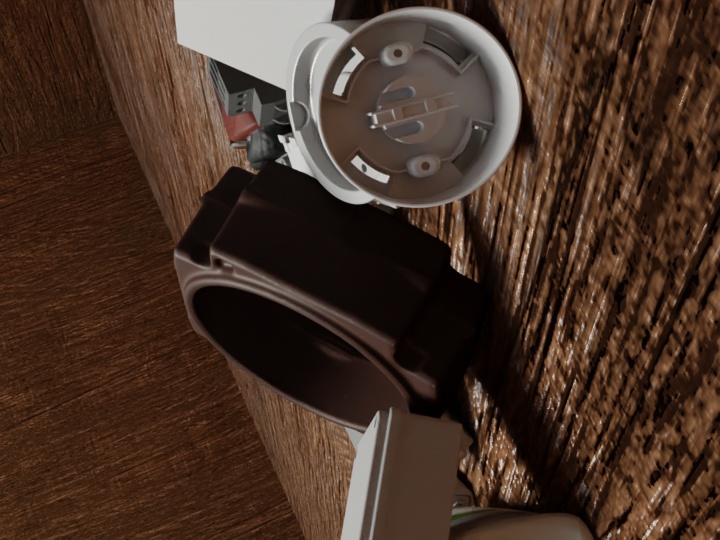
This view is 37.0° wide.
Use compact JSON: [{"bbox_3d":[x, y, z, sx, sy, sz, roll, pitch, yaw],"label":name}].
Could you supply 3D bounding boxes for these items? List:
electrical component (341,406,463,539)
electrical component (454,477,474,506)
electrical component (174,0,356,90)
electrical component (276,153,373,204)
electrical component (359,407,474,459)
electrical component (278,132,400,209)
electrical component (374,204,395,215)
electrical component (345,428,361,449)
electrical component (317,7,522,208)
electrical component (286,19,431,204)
[{"bbox_3d":[0.024,0.157,0.697,0.108,0.056,0.108,110,171,-66],"label":"electrical component"},{"bbox_3d":[0.071,0.191,0.944,0.065,0.044,0.044,40,149,56],"label":"electrical component"},{"bbox_3d":[-0.057,-0.189,0.670,0.105,0.060,0.186,23,163,0],"label":"electrical component"},{"bbox_3d":[-0.037,-0.068,0.926,0.113,0.057,0.078,179,70,-77],"label":"electrical component"},{"bbox_3d":[0.033,0.116,0.878,0.078,0.057,0.113,42,-176,-34],"label":"electrical component"},{"bbox_3d":[-0.014,-0.085,0.785,0.121,0.063,0.078,-150,40,-70],"label":"electrical component"},{"bbox_3d":[0.000,0.000,0.852,0.121,0.079,0.063,94,-179,-63],"label":"electrical component"},{"bbox_3d":[0.012,0.118,1.017,0.089,0.062,0.150,90,155,-59],"label":"electrical component"},{"bbox_3d":[0.026,-0.082,0.553,0.064,0.099,0.099,-145,35,-79],"label":"electrical component"},{"bbox_3d":[0.010,-0.099,0.646,0.108,0.060,0.108,33,133,44],"label":"electrical component"}]
